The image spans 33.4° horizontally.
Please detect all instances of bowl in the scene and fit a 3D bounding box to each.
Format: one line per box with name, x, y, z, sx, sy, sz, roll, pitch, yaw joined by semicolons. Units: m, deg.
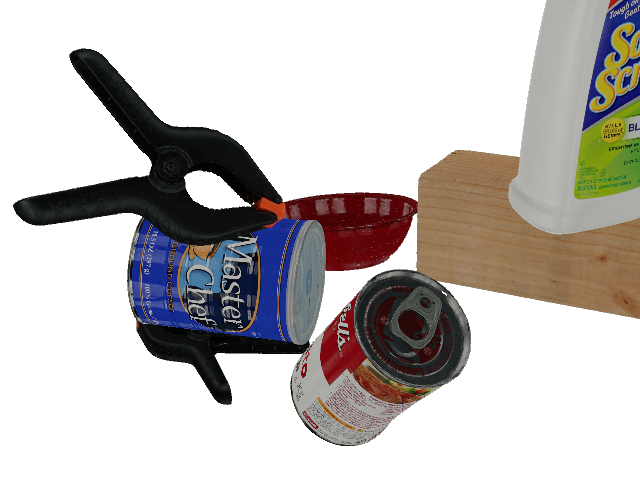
bowl;0.024;-0.007;1.098;0.162;0.055;0.162;-4;14;1

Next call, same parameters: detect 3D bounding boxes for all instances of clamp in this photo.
clamp;-0.139;0.126;1.247;0.210;0.036;0.164;14;24;23
clamp;-0.104;-0.055;0.698;0.171;0.120;0.039;12;-7;-18

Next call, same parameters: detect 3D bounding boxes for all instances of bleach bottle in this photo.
bleach bottle;0.174;-0.132;0.648;0.102;0.251;0.068;-12;31;-17

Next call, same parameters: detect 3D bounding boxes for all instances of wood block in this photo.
wood block;0.188;-0.008;0.848;0.206;0.090;0.090;10;24;27

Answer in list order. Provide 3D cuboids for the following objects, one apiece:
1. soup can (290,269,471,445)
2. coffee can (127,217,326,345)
soup can;0.031;0.068;0.599;0.068;0.068;0.102;0;-28;-24
coffee can;-0.075;0.027;0.886;0.140;0.103;0.102;6;1;13
